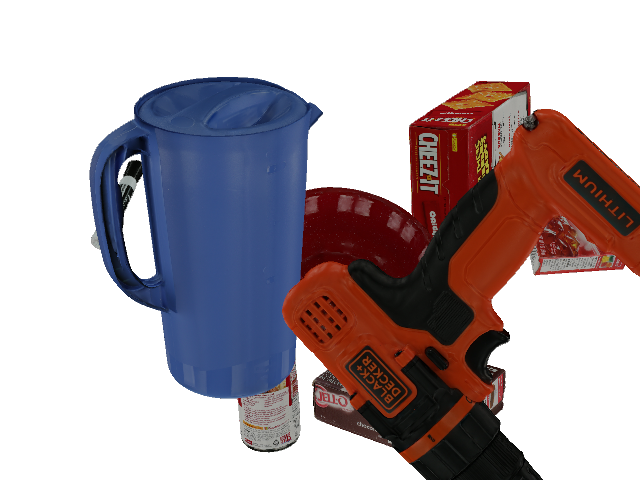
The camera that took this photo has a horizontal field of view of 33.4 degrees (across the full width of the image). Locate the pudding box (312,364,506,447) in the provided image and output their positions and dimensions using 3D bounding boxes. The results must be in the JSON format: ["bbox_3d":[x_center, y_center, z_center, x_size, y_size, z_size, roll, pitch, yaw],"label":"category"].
[{"bbox_3d":[0.064,0.111,0.775,0.114,0.039,0.089,16,29,32],"label":"pudding box"}]

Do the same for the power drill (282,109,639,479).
[{"bbox_3d":[0.098,0.041,0.549,0.188,0.184,0.057,-45,-3,14],"label":"power drill"}]

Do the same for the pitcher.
[{"bbox_3d":[-0.083,0.002,0.844,0.149,0.243,0.145,7,27,12],"label":"pitcher"}]

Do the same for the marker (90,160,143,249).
[{"bbox_3d":[-0.204,-0.039,1.082,0.020,0.121,0.020,8,-44,8],"label":"marker"}]

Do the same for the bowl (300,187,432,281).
[{"bbox_3d":[0.026,0.021,0.994,0.162,0.055,0.162,9,39,-8],"label":"bowl"}]

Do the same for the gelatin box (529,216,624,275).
[{"bbox_3d":[0.202,-0.017,0.860,0.073,0.089,0.030,-3,-34,-2],"label":"gelatin box"}]

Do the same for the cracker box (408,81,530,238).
[{"bbox_3d":[0.161,-0.067,1.120,0.072,0.164,0.213,5,21,26],"label":"cracker box"}]

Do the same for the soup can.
[{"bbox_3d":[-0.058,0.172,1.173,0.068,0.102,0.068,-3,23,1],"label":"soup can"}]
